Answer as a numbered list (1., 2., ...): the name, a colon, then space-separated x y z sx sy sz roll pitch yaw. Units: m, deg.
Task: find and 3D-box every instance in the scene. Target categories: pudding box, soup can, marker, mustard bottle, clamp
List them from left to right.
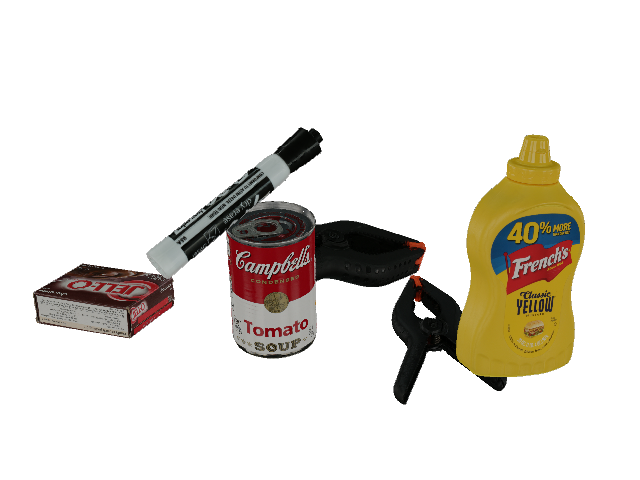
1. pudding box: -0.218 0.060 1.082 0.114 0.039 0.090 5 19 21
2. marker: -0.046 -0.023 0.600 0.121 0.020 0.020 -41 13 -16
3. soup can: -0.037 0.030 0.816 0.068 0.102 0.068 -1 29 0
4. clamp: 0.006 0.015 1.020 0.209 0.036 0.164 7 30 -17
5. clamp: 0.133 0.107 1.162 0.120 0.171 0.039 3 -44 -6
6. mustard bottle: 0.163 0.011 0.850 0.096 0.192 0.058 -3 18 -17
